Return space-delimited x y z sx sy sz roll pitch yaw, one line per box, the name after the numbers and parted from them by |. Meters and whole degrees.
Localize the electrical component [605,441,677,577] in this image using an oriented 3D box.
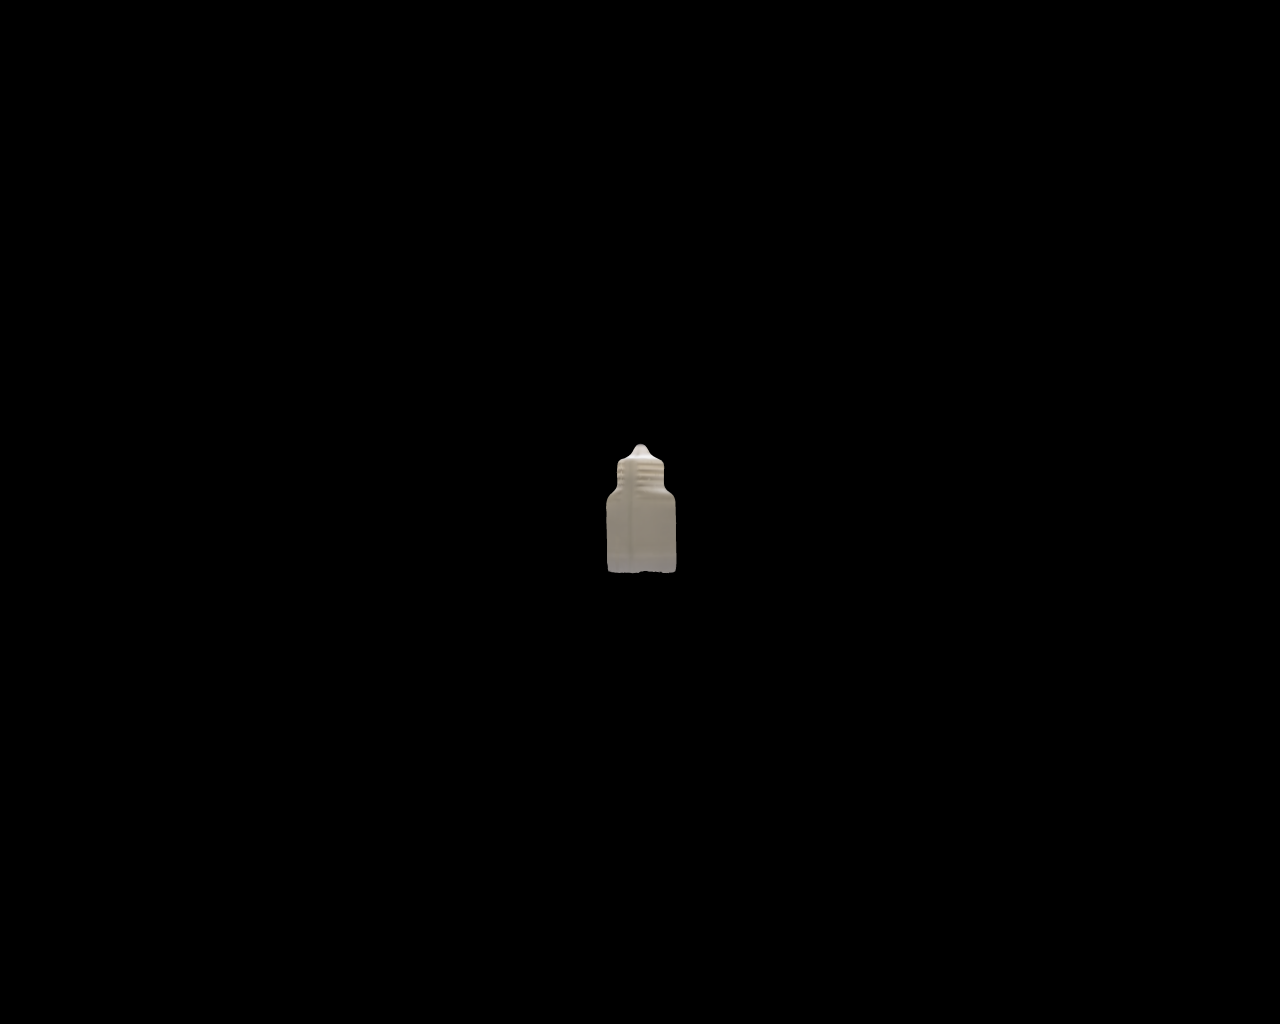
0.001 -0.003 0.650 0.043 0.081 0.043 0 0 0 | electrical component
